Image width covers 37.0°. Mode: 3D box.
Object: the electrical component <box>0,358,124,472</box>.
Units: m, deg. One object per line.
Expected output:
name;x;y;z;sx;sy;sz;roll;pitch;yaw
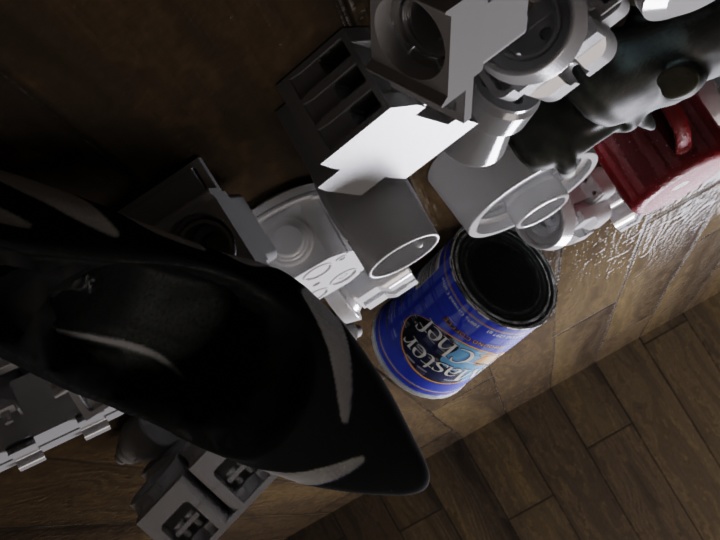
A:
electrical component;-0.201;0.079;0.611;0.121;0.063;0.078;-25;164;-16

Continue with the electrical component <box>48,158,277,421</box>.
electrical component;-0.106;0.009;0.545;0.121;0.078;0.063;-32;180;10

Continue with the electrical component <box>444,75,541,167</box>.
electrical component;0.071;-0.090;0.597;0.045;0.045;0.055;-22;163;-26

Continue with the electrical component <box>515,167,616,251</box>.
electrical component;0.161;-0.048;0.870;0.057;0.058;0.078;-20;162;-41

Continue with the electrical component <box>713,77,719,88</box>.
electrical component;0.246;-0.143;0.705;0.042;0.063;0.081;-32;165;13

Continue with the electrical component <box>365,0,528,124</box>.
electrical component;0.038;-0.107;0.443;0.064;0.042;0.081;-39;147;-30

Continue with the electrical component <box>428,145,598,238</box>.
electrical component;0.107;-0.063;0.716;0.108;0.060;0.108;-27;165;-8

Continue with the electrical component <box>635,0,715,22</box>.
electrical component;0.159;-0.161;0.513;0.080;0.051;0.080;-27;165;-8

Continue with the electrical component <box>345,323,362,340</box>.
electrical component;-0.018;0.056;0.924;0.035;0.035;0.061;-38;165;28

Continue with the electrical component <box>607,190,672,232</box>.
electrical component;0.237;-0.071;0.933;0.057;0.058;0.078;-31;165;16

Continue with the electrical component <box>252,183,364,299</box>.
electrical component;-0.037;-0.012;0.636;0.080;0.051;0.080;-27;165;-8

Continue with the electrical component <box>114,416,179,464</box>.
electrical component;-0.179;0.139;0.887;0.040;0.040;0.078;-11;157;-49

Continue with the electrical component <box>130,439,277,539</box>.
electrical component;-0.123;0.158;0.877;0.105;0.060;0.186;-46;-173;-3

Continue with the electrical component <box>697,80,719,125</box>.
electrical component;0.256;-0.122;0.826;0.055;0.048;0.066;-30;167;33

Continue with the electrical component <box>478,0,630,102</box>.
electrical component;0.086;-0.116;0.518;0.078;0.058;0.057;-37;166;23

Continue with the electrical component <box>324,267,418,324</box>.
electrical component;0.000;0.000;0.734;0.057;0.058;0.078;-33;165;3

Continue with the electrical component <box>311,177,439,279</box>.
electrical component;0.010;-0.036;0.596;0.043;0.077;0.079;-32;165;8
